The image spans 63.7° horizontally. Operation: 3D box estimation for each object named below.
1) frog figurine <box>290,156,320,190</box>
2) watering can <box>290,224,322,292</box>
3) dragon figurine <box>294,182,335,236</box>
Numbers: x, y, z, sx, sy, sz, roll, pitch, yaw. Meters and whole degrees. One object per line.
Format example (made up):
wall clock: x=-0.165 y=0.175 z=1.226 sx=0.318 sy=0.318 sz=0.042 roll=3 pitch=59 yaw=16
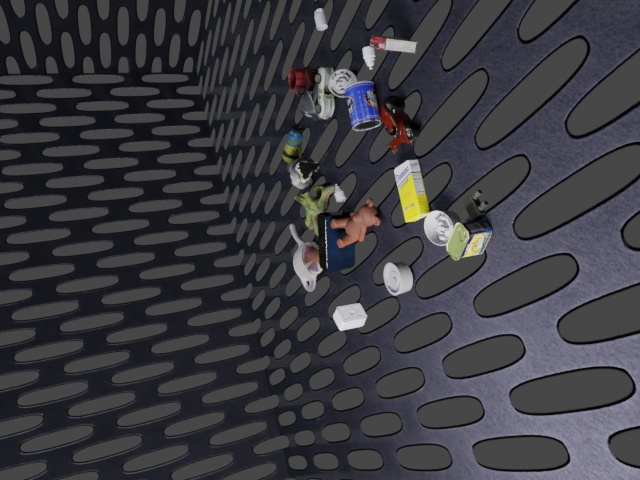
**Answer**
frog figurine: x=-0.079 y=-0.296 z=2.292 sx=0.158 sy=0.122 sz=0.139 roll=145 pitch=148 yaw=-73
watering can: x=-0.072 y=0.063 z=2.384 sx=0.221 sy=0.104 sz=0.352 roll=139 pitch=120 yaw=-62
dragon figurine: x=0.007 y=-0.110 z=2.194 sx=0.410 sy=0.123 sz=0.241 roll=6 pitch=117 yaw=70
